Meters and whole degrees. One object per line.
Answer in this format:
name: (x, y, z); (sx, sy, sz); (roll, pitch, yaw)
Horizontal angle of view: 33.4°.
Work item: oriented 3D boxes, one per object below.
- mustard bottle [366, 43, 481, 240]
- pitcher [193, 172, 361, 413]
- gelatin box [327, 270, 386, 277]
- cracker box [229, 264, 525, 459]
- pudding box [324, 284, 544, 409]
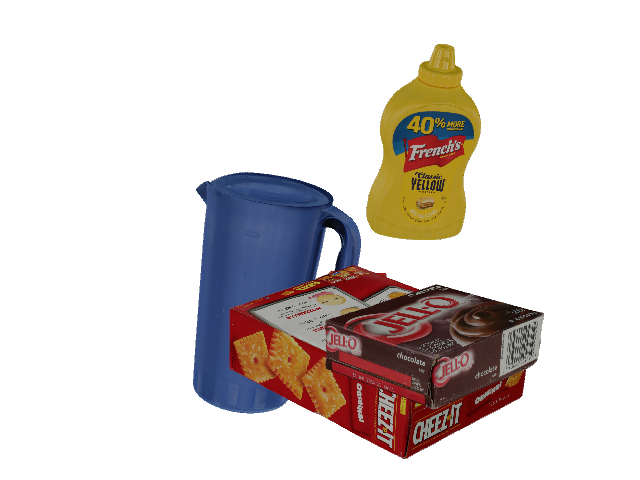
mustard bottle: (0.104, -0.095, 1.030); (0.096, 0.192, 0.058); (3, 28, -9)
pitcher: (-0.059, 0.057, 1.131); (0.144, 0.243, 0.149); (1, 17, -25)
gelatin box: (0.046, 0.082, 1.318); (0.073, 0.089, 0.030); (3, 29, 19)
cracker box: (0.048, 0.099, 0.938); (0.163, 0.072, 0.214); (-17, 28, -42)
pudding box: (0.072, 0.064, 0.673); (0.113, 0.039, 0.090); (-12, 20, -44)
